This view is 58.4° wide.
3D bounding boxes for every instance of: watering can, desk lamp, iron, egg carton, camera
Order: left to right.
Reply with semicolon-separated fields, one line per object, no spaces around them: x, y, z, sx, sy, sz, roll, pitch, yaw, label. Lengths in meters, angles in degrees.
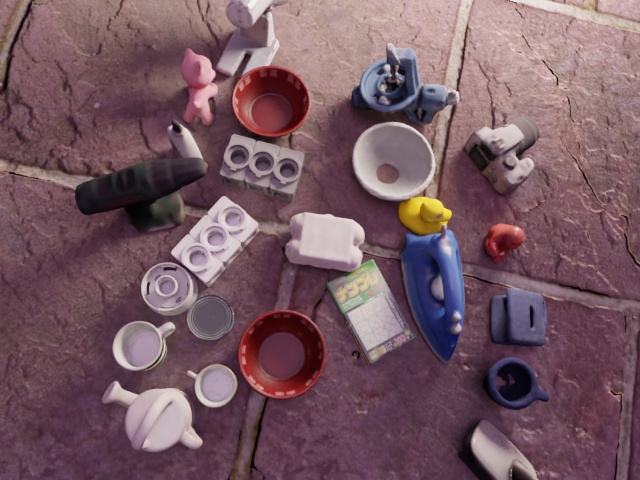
-0.277;0.297;0.950;0.173;0.194;0.101;9;75;-2;watering can
-0.126;-0.451;1.143;0.118;0.213;0.203;23;75;1;desk lamp
0.010;0.004;1.114;0.150;0.069;0.107;8;75;-3;egg carton
0.233;0.098;1.073;0.118;0.141;0.258;-7;76;-6;iron
0.397;-0.189;1.181;0.137;0.101;0.143;-33;81;-12;camera

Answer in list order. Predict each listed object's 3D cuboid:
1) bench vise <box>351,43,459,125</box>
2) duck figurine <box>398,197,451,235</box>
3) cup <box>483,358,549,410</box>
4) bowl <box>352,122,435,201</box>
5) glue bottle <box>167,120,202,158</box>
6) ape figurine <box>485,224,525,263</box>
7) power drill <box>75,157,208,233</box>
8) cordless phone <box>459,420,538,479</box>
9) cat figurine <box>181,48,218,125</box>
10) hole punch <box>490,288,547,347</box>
0.176;-0.321;1.134;0.207;0.219;0.121;-8;76;-7;bench vise
0.211;-0.056;1.139;0.104;0.086;0.077;19;75;0;duck figurine
0.355;0.272;1.063;0.117;0.095;0.092;21;75;1;cup
0.143;-0.149;1.162;0.167;0.074;0.167;1;76;-5;bowl
-0.261;-0.187;1.085;0.037;0.173;0.078;-38;81;-12;glue bottle
0.372;-0.001;1.136;0.078;0.092;0.076;-6;76;-6;ape figurine
-0.307;-0.082;1.036;0.230;0.208;0.075;-13;77;-8;power drill
0.329;0.389;0.985;0.147;0.185;0.094;43;76;7;cordless phone
-0.245;-0.312;1.147;0.067;0.117;0.128;2;76;-4;cat figurine
0.389;0.148;1.100;0.101;0.091;0.109;4;75;-4;hole punch
